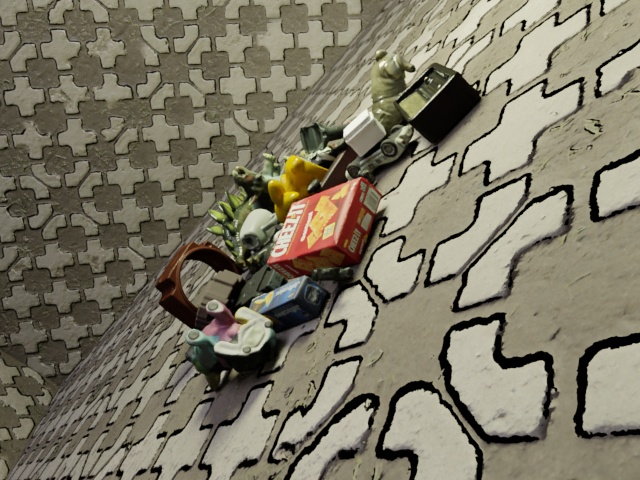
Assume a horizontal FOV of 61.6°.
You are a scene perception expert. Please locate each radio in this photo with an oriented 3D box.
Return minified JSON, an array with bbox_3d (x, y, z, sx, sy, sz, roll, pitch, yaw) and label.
[{"bbox_3d":[0.234,-0.289,1.112,0.131,0.073,0.230,-45,18,17],"label":"radio"}]

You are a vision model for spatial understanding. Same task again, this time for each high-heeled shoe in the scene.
[{"bbox_3d":[0.003,-0.140,1.403,0.249,0.086,0.145,-35,43,18],"label":"high-heeled shoe"}]

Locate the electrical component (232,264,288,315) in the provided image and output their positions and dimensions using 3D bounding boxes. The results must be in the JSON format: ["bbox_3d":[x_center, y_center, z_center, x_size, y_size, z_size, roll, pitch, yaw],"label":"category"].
[{"bbox_3d":[-0.132,0.118,1.208,0.134,0.058,0.115,-37,23,37],"label":"electrical component"}]

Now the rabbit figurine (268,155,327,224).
[{"bbox_3d":[-0.057,-0.113,1.322,0.173,0.122,0.162,-63,-13,14],"label":"rabbit figurine"}]

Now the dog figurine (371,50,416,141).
[{"bbox_3d":[0.144,-0.333,1.282,0.190,0.172,0.121,-46,5,-12],"label":"dog figurine"}]

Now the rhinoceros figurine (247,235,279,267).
[{"bbox_3d":[-0.104,0.038,1.291,0.112,0.073,0.190,-42,9,-24],"label":"rhinoceros figurine"}]

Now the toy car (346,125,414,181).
[{"bbox_3d":[0.132,-0.189,1.194,0.202,0.056,0.073,-28,21,48],"label":"toy car"}]

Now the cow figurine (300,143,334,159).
[{"bbox_3d":[-0.009,-0.261,1.647,0.127,0.085,0.195,-47,19,-10],"label":"cow figurine"}]

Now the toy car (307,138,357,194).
[{"bbox_3d":[0.042,-0.154,1.286,0.202,0.089,0.053,-59,19,-21],"label":"toy car"}]

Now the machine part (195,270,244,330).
[{"bbox_3d":[-0.228,0.159,1.244,0.179,0.056,0.179,16,-89,-84],"label":"machine part"}]

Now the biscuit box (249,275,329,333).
[{"bbox_3d":[-0.070,0.129,1.019,0.203,0.062,0.059,-30,27,49],"label":"biscuit box"}]

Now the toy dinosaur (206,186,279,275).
[{"bbox_3d":[-0.218,-0.048,1.533,0.105,0.198,0.472,-42,20,15],"label":"toy dinosaur"}]

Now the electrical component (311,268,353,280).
[{"bbox_3d":[0.017,0.060,0.947,0.094,0.063,0.021,-15,76,63],"label":"electrical component"}]

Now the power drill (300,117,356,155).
[{"bbox_3d":[0.053,-0.283,1.434,0.207,0.086,0.232,-12,6,-30],"label":"power drill"}]

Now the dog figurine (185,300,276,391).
[{"bbox_3d":[-0.176,0.221,1.045,0.219,0.192,0.108,96,-167,-51],"label":"dog figurine"}]

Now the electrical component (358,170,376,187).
[{"bbox_3d":[0.082,-0.107,1.160,0.102,0.045,0.078,-55,19,-16],"label":"electrical component"}]

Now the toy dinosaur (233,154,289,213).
[{"bbox_3d":[-0.127,-0.140,1.590,0.404,0.131,0.192,36,-110,-76],"label":"toy dinosaur"}]

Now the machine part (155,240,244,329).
[{"bbox_3d":[-0.300,0.117,1.383,0.087,0.201,0.201,-28,27,42],"label":"machine part"}]

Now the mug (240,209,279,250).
[{"bbox_3d":[-0.152,-0.024,1.371,0.110,0.080,0.107,-22,23,25],"label":"mug"}]
